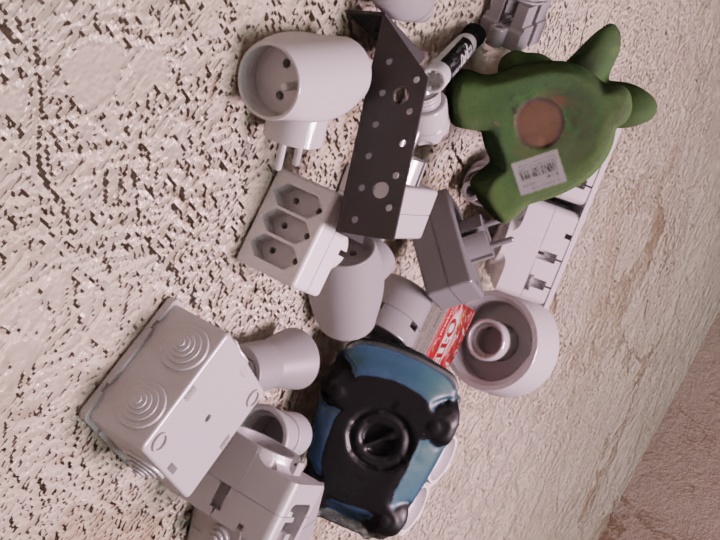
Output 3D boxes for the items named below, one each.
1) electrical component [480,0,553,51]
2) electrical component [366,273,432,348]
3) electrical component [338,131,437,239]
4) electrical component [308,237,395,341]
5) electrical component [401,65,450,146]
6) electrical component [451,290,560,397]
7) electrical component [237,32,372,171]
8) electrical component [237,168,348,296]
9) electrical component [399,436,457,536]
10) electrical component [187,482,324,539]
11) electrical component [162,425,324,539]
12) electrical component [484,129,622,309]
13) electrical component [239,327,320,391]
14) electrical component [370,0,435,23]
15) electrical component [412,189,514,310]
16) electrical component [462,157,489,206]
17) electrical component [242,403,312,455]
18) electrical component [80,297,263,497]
[{"bbox_3d":[0.126,-0.207,0.845,0.066,0.048,0.055,-32,148,-49],"label":"electrical component"},{"bbox_3d":[0.026,0.035,0.868,0.047,0.055,0.055,-60,155,-20],"label":"electrical component"},{"bbox_3d":[0.024,-0.066,0.775,0.066,0.047,0.076,-3,116,-63],"label":"electrical component"},{"bbox_3d":[0.000,0.000,0.795,0.079,0.043,0.077,-46,150,-36],"label":"electrical component"},{"bbox_3d":[0.047,-0.122,0.782,0.035,0.035,0.061,-50,149,-29],"label":"electrical component"},{"bbox_3d":[0.135,0.071,1.060,0.060,0.108,0.108,15,100,-59],"label":"electrical component"},{"bbox_3d":[-0.035,-0.096,0.633,0.077,0.043,0.079,-23,133,-56],"label":"electrical component"},{"bbox_3d":[-0.032,-0.021,0.706,0.065,0.047,0.077,-64,155,0],"label":"electrical component"},{"bbox_3d":[0.030,0.171,0.997,0.105,0.060,0.186,-57,155,-15],"label":"electrical component"},{"bbox_3d":[-0.081,0.185,0.789,0.096,0.062,0.061,-25,134,-54],"label":"electrical component"},{"bbox_3d":[-0.076,0.140,0.721,0.055,0.089,0.050,-64,156,-1],"label":"electrical component"},{"bbox_3d":[0.173,-0.071,0.998,0.105,0.060,0.186,-87,-164,-78],"label":"electrical component"},{"bbox_3d":[-0.064,0.064,0.735,0.065,0.044,0.044,-6,119,-57],"label":"electrical component"},{"bbox_3d":[0.029,-0.178,0.686,0.040,0.040,0.078,-65,156,1],"label":"electrical component"},{"bbox_3d":[0.085,-0.022,0.861,0.047,0.076,0.083,42,32,-65],"label":"electrical component"},{"bbox_3d":[0.111,-0.075,0.944,0.062,0.043,0.043,-26,136,-52],"label":"electrical component"},{"bbox_3d":[-0.061,0.121,0.794,0.044,0.044,0.065,-65,160,1],"label":"electrical component"},{"bbox_3d":[-0.109,0.079,0.648,0.099,0.048,0.099,-55,154,-21],"label":"electrical component"}]
